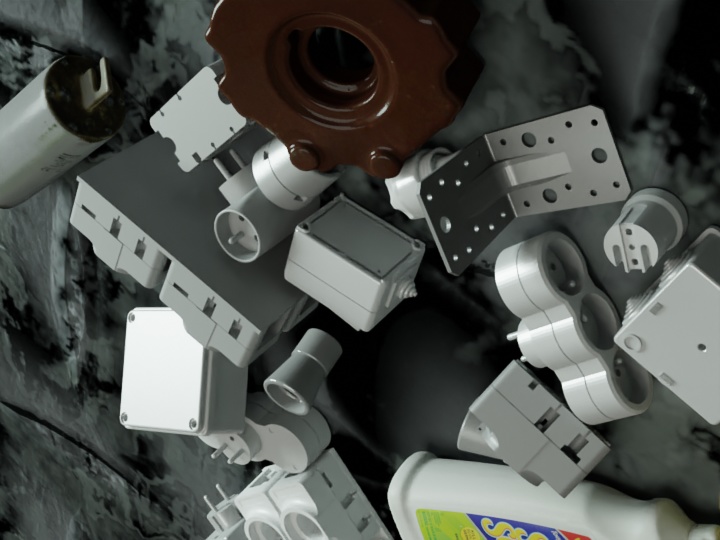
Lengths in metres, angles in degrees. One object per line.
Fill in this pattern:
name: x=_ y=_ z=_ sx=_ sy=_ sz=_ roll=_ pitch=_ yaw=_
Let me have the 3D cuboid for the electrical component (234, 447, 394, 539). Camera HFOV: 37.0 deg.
electrical component: x=-0.025 y=0.266 z=0.996 sx=0.105 sy=0.060 sz=0.186 roll=-25 pitch=101 yaw=44

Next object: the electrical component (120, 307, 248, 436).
electrical component: x=-0.154 y=0.089 z=0.950 sx=0.109 sy=0.056 sz=0.108 roll=-2 pitch=82 yaw=39

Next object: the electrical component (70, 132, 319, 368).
electrical component: x=-0.125 y=-0.019 z=0.853 sx=0.186 sy=0.105 sz=0.060 roll=39 pitch=135 yaw=10

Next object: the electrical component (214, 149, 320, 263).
electrical component: x=-0.080 y=-0.056 z=0.814 sx=0.079 sy=0.077 sz=0.043 roll=53 pitch=135 yaw=-3

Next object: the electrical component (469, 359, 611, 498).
electrical component: x=0.125 y=0.114 z=0.763 sx=0.089 sy=0.050 sz=0.055 roll=43 pitch=96 yaw=12

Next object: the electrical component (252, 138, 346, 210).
electrical component: x=-0.043 y=-0.078 z=0.788 sx=0.047 sy=0.055 sz=0.055 roll=-32 pitch=96 yaw=42

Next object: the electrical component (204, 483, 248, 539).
electrical component: x=-0.124 y=0.246 z=1.055 sx=0.047 sy=0.066 sz=0.076 roll=-28 pitch=99 yaw=45

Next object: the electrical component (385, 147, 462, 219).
electrical component: x=0.051 y=-0.063 z=0.733 sx=0.062 sy=0.043 sz=0.043 roll=-25 pitch=101 yaw=44

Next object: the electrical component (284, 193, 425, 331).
electrical component: x=0.000 y=0.000 z=0.800 sx=0.096 sy=0.062 sz=0.061 roll=33 pitch=133 yaw=17

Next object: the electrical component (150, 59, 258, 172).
electrical component: x=-0.105 y=-0.121 z=0.805 sx=0.089 sy=0.056 sz=0.050 roll=-30 pitch=98 yaw=45

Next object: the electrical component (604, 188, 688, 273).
electrical component: x=0.175 y=-0.023 z=0.661 sx=0.040 sy=0.046 sz=0.040 roll=20 pitch=128 yaw=27

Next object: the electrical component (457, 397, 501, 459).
electrical component: x=0.112 y=0.128 z=0.814 sx=0.065 sy=0.044 sz=0.044 roll=22 pitch=129 yaw=19

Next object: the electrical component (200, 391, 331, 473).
electrical component: x=-0.102 y=0.150 z=0.969 sx=0.138 sy=0.074 sz=0.052 roll=11 pitch=124 yaw=32

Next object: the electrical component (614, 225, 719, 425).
electrical component: x=0.219 y=0.036 z=0.665 sx=0.100 sy=0.048 sz=0.099 roll=41 pitch=135 yaw=8

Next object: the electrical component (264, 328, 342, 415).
electrical component: x=-0.044 y=0.081 z=0.884 sx=0.044 sy=0.065 sz=0.044 roll=25 pitch=149 yaw=17

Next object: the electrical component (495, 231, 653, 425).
electrical component: x=0.133 y=0.045 z=0.733 sx=0.074 sy=0.052 sz=0.138 roll=-24 pitch=102 yaw=44
